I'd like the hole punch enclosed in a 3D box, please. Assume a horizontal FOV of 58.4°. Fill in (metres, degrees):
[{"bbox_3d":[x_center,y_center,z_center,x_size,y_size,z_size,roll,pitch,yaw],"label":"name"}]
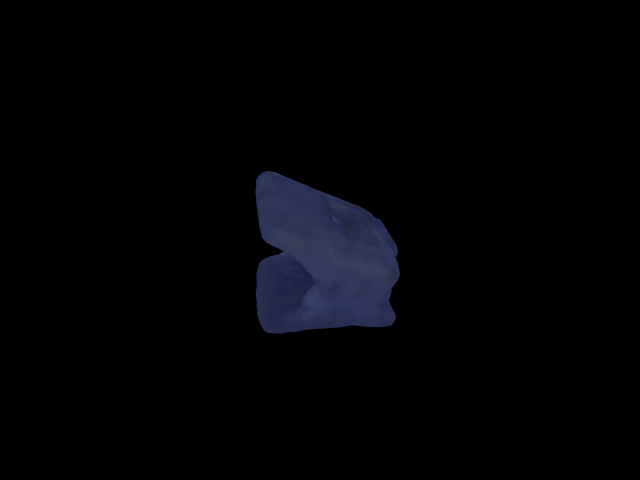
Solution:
[{"bbox_3d":[0.004,0.001,0.400,0.101,0.091,0.108,-4,28,-7],"label":"hole punch"}]
